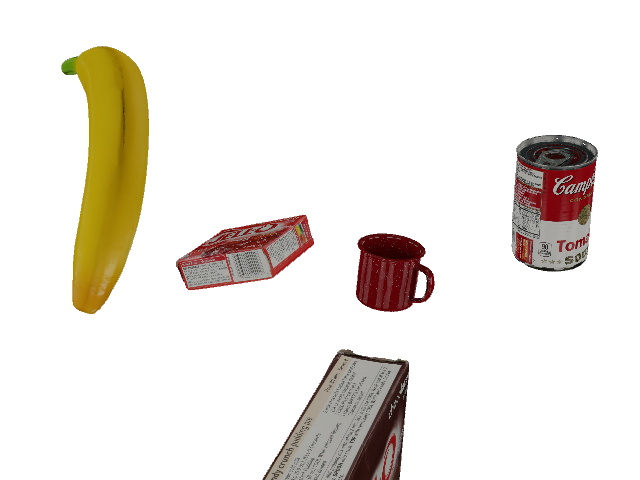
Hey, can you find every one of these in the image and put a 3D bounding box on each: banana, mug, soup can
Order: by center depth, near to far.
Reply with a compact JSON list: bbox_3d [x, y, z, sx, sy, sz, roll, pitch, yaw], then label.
[{"bbox_3d":[-0.130,-0.053,0.655,0.037,0.198,0.070,12,-39,-30],"label":"banana"},{"bbox_3d":[0.203,-0.032,0.933,0.068,0.102,0.068,-2,28,1],"label":"soup can"},{"bbox_3d":[0.103,0.049,1.457,0.117,0.081,0.093,19,26,28],"label":"mug"}]

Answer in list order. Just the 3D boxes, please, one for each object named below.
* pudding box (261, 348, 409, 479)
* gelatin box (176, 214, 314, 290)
[{"bbox_3d":[0.006,0.114,0.466,0.039,0.090,0.113,10,29,14],"label":"pudding box"},{"bbox_3d":[-0.061,0.009,0.867,0.089,0.030,0.073,-9,16,32],"label":"gelatin box"}]
